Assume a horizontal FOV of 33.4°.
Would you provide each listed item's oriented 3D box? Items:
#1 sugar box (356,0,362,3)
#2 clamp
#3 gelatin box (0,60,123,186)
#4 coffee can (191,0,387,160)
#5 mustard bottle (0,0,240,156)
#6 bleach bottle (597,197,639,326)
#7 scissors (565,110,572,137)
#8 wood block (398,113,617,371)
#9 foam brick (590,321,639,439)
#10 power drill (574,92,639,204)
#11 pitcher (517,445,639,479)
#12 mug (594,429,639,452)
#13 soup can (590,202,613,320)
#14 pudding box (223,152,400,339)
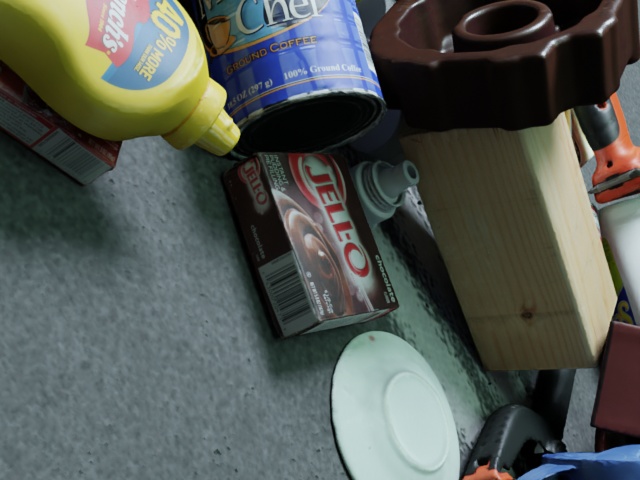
[{"bbox_3d":[0.002,-0.249,0.723,0.176,0.094,0.048,44,40,-27],"label":"sugar box"},{"bbox_3d":[0.165,0.156,0.793,0.209,0.036,0.164,14,57,-51],"label":"clamp"},{"bbox_3d":[-0.140,-0.083,0.560,0.089,0.030,0.073,37,44,-33],"label":"gelatin box"},{"bbox_3d":[-0.025,-0.132,0.671,0.102,0.103,0.140,3,67,-51],"label":"coffee can"},{"bbox_3d":[-0.114,-0.105,0.528,0.191,0.058,0.096,40,43,-26],"label":"mustard bottle"},{"bbox_3d":[0.296,0.093,0.944,0.068,0.103,0.251,-14,79,-16],"label":"bleach bottle"},{"bbox_3d":[0.159,-0.142,0.813,0.096,0.016,0.201,-55,135,-39],"label":"scissors"},{"bbox_3d":[0.140,-0.013,0.769,0.090,0.091,0.206,-56,132,-48],"label":"wood block"},{"bbox_3d":[0.228,0.102,0.767,0.053,0.051,0.078,19,82,-70],"label":"foam brick"},{"bbox_3d":[0.254,-0.131,0.946,0.184,0.057,0.188,-15,80,-50],"label":"power drill"},{"bbox_3d":[0.203,0.255,0.684,0.144,0.149,0.243,22,66,-66],"label":"pitcher"},{"bbox_3d":[0.274,0.158,0.823,0.081,0.117,0.093,-1,111,-70],"label":"mug"},{"bbox_3d":[0.206,0.024,0.897,0.068,0.069,0.102,27,50,-40],"label":"soup can"},{"bbox_3d":[-0.004,0.001,0.671,0.089,0.039,0.113,-6,74,-53],"label":"pudding box"}]
